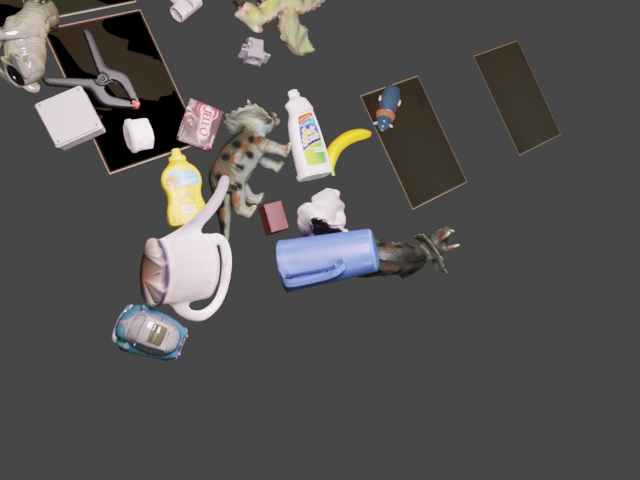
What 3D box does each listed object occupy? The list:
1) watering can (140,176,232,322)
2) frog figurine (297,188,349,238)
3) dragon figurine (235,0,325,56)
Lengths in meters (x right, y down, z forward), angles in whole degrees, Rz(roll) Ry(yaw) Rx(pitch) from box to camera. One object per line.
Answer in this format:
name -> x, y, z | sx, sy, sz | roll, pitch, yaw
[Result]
watering can -> -0.300, 0.023, 1.186 | 0.225, 0.104, 0.346 | -3, 99, -45
frog figurine -> 0.004, -0.070, 1.388 | 0.137, 0.120, 0.163 | 8, 41, -14
dragon figurine -> -0.057, -0.649, 1.464 | 0.413, 0.123, 0.239 | -12, 111, -39
